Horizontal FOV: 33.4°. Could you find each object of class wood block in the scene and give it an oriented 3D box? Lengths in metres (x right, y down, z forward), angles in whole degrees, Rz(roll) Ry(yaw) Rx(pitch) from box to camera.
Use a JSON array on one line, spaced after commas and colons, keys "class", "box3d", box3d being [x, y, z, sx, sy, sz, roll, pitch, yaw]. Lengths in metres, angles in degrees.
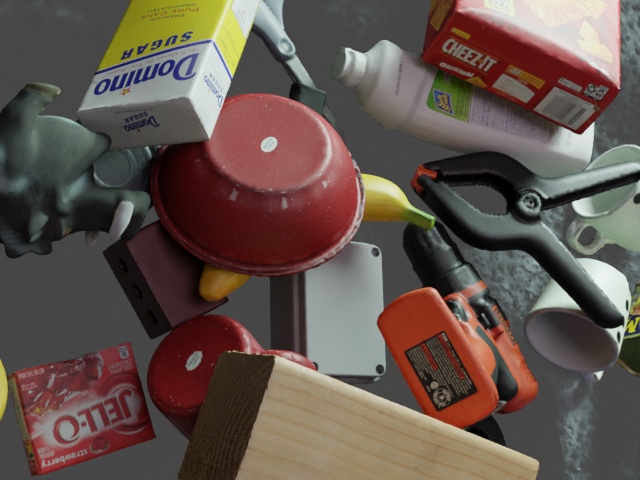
[{"class": "wood block", "box3d": [0.027, 0.149, 0.690, 0.205, 0.091, 0.090, 24, 76, -23]}]

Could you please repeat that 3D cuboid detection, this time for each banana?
[{"class": "banana", "box3d": [-0.011, -0.011, 0.804, 0.197, 0.037, 0.070, -19, 45, -22]}]

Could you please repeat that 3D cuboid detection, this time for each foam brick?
[{"class": "foam brick", "box3d": [-0.115, 0.027, 0.792, 0.051, 0.053, 0.078, -30, 92, -31]}]

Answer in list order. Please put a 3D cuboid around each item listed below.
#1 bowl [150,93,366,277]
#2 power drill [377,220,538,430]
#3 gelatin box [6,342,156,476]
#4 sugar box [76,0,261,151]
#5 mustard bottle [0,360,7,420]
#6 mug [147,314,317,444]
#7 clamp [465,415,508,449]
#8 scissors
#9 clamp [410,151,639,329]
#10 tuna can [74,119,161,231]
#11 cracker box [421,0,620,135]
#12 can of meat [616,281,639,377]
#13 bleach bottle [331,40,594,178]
[{"class": "bowl", "box3d": [-0.041, -0.054, 0.773, 0.162, 0.055, 0.162, 5, 54, -7]}, {"class": "power drill", "box3d": [0.105, 0.066, 0.848, 0.184, 0.057, 0.187, 59, 20, 6]}, {"class": "gelatin box", "box3d": [-0.167, 0.118, 0.753, 0.089, 0.030, 0.073, -13, 84, -31]}, {"class": "sugar box", "box3d": [-0.106, -0.144, 0.789, 0.048, 0.093, 0.176, 66, 29, -42]}, {"class": "mustard bottle", "box3d": [-0.259, 0.087, 0.694, 0.096, 0.058, 0.191, -20, 88, -33]}, {"class": "mug", "box3d": [-0.059, 0.104, 0.754, 0.081, 0.117, 0.093, 57, 27, -47]}, {"class": "clamp", "box3d": [0.096, 0.159, 0.883, 0.171, 0.039, 0.120, 51, 57, -7]}, {"class": "scissors", "box3d": [-0.027, -0.181, 0.914, 0.201, 0.016, 0.096, 43, 61, -13]}, {"class": "clamp", "box3d": [0.180, -0.015, 0.921, 0.210, 0.036, 0.164, 12, 63, -4]}, {"class": "tuna can", "box3d": [-0.159, -0.052, 0.798, 0.086, 0.034, 0.086, 7, 75, -27]}, {"class": "cracker box", "box3d": [0.187, -0.217, 0.961, 0.164, 0.072, 0.213, 23, 50, -12]}, {"class": "can of meat", "box3d": [0.330, 0.076, 0.999, 0.057, 0.102, 0.083, 41, 59, -15]}, {"class": "bleach bottle", "box3d": [0.128, -0.129, 0.961, 0.250, 0.068, 0.102, 15, 67, -23]}]
